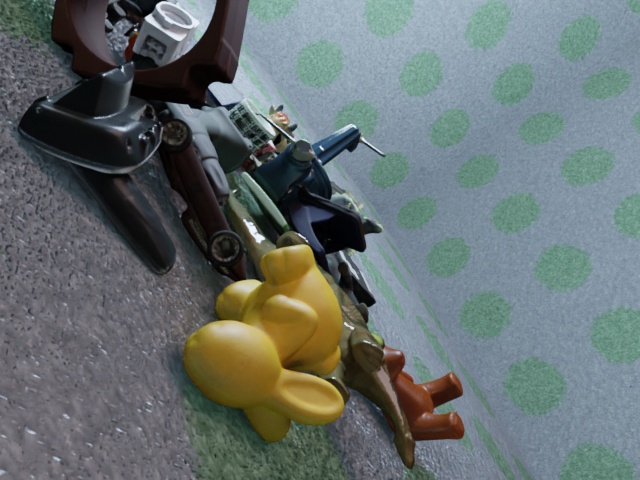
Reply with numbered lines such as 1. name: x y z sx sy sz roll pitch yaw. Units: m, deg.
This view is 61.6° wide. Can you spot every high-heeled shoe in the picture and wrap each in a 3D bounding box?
1. high-heeled shoe: -0.309 -0.400 0.945 0.248 0.086 0.145 46 20 -34

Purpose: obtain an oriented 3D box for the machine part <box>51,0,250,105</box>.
1. machine part: -0.190 -0.267 0.622 0.087 0.202 0.201 8 91 -83

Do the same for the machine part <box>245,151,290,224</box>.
1. machine part: -0.069 -0.093 1.052 0.243 0.079 0.079 44 15 -41

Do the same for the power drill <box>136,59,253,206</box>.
1. power drill: -0.171 -0.139 0.764 0.232 0.086 0.207 53 18 5

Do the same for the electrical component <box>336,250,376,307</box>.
1. electrical component: 0.049 0.074 1.113 0.134 0.058 0.115 48 11 -34

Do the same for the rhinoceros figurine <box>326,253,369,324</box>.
1. rhinoceros figurine: 0.025 0.078 0.914 0.190 0.073 0.112 64 4 23

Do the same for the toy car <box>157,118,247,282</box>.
1. toy car: -0.134 -0.040 0.601 0.202 0.053 0.089 66 -13 7

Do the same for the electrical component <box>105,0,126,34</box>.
1. electrical component: -0.332 -0.353 0.787 0.102 0.045 0.078 48 41 -22

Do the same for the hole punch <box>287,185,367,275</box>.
1. hole punch: -0.002 -0.003 0.831 0.116 0.092 0.142 28 -20 27

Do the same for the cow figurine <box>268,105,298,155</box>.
1. cow figurine: -0.098 -0.213 1.160 0.085 0.127 0.195 55 7 15

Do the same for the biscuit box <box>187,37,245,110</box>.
1. biscuit box: -0.222 -0.294 0.941 0.202 0.059 0.063 52 43 6

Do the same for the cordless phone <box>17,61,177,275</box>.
1. cordless phone: -0.181 -0.066 0.515 0.147 0.089 0.184 -101 165 -66

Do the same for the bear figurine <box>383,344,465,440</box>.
1. bear figurine: 0.123 0.213 0.823 0.195 0.132 0.120 58 27 -21

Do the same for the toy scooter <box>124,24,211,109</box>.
1. toy scooter: -0.245 -0.274 0.834 0.135 0.075 0.183 60 8 21

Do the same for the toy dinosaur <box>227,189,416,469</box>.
1. toy dinosaur: -0.021 0.076 0.689 0.472 0.105 0.198 54 1 23

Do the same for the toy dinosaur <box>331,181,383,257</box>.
1. toy dinosaur: 0.033 -0.093 1.434 0.192 0.131 0.405 48 7 -38

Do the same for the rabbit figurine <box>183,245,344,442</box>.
1. rabbit figurine: -0.054 0.102 0.491 0.162 0.122 0.173 65 25 3

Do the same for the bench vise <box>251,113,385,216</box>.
1. bench vise: -0.010 -0.134 0.911 0.129 0.240 0.223 45 -24 18
